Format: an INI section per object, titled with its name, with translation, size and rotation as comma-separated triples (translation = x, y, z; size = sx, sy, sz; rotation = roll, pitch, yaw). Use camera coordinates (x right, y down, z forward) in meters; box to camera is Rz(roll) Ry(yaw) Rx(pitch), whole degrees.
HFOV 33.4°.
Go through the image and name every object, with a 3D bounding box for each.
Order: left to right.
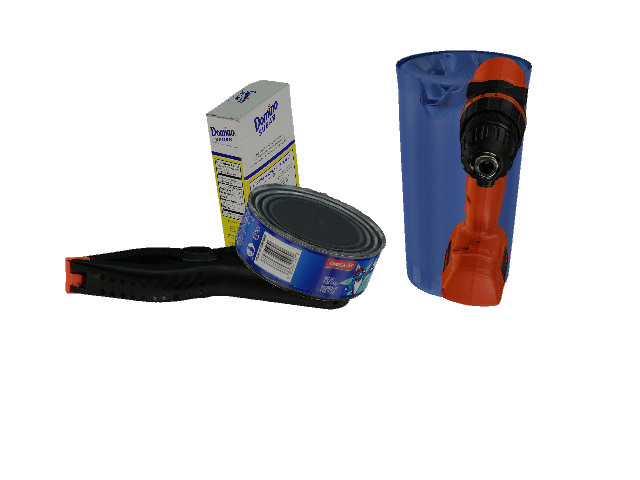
[clamp]
translation = -0.087, 0.026, 0.821
size = 0.209, 0.036, 0.165
rotation = -2, 11, -21
[sugar box]
translation = -0.064, -0.064, 1.077
size = 0.048, 0.176, 0.093
rotation = 12, 35, 30
[tuna can]
translation = -0.007, 0.001, 0.635
size = 0.086, 0.034, 0.086
rotation = 17, 23, -8
[pitcher]
translation = 0.149, -0.072, 1.104
size = 0.149, 0.243, 0.145
rotation = -8, 24, -15
[power drill]
translation = 0.138, -0.041, 0.894
size = 0.057, 0.188, 0.184
rotation = 10, 32, 10
